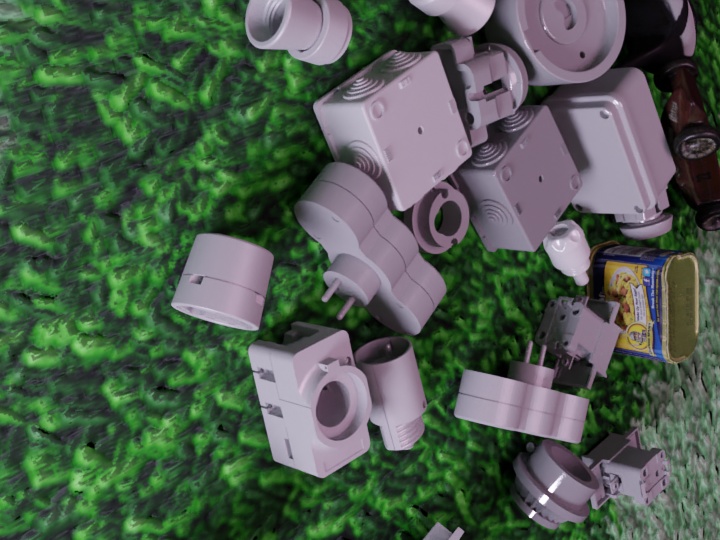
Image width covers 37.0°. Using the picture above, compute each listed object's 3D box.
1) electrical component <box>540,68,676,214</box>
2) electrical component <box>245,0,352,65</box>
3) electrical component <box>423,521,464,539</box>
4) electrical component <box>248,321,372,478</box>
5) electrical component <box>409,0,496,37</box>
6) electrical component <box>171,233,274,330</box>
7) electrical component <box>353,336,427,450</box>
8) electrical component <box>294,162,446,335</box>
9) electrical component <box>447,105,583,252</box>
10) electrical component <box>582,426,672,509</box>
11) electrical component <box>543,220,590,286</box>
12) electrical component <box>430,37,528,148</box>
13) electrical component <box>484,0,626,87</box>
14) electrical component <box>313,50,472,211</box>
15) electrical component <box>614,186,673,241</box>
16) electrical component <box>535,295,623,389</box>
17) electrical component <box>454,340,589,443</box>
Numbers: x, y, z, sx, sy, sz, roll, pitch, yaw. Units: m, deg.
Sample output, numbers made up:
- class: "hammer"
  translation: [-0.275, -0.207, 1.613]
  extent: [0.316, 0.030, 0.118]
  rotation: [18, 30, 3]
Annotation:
- class: "electrical component"
  translation: [0.206, -0.106, 0.901]
  extent: [0.057, 0.078, 0.113]
  rotation: [-48, 125, -31]
- class: "electrical component"
  translation: [-0.039, -0.158, 0.689]
  extent: [0.055, 0.045, 0.045]
  rotation: [7, 91, -44]
- class: "electrical component"
  translation: [0.042, 0.257, 0.796]
  extent: [0.121, 0.063, 0.078]
  rotation: [-44, 164, -30]
- class: "electrical component"
  translation: [-0.031, 0.086, 0.720]
  extent: [0.050, 0.056, 0.089]
  rotation: [-25, 112, -38]
- class: "electrical component"
  translation: [0.065, -0.201, 0.779]
  extent: [0.055, 0.045, 0.045]
  rotation: [24, 79, -41]
- class: "electrical component"
  translation: [-0.083, 0.007, 0.663]
  extent: [0.055, 0.055, 0.047]
  rotation: [25, 74, -42]
- class: "electrical component"
  translation: [0.026, 0.094, 0.781]
  extent: [0.043, 0.043, 0.081]
  rotation: [-31, 116, -36]
- class: "electrical component"
  translation: [0.000, 0.000, 0.739]
  extent: [0.073, 0.052, 0.138]
  rotation: [-54, 127, -24]
- class: "electrical component"
  translation: [0.125, -0.073, 0.849]
  extent: [0.099, 0.048, 0.099]
  rotation: [-51, 126, -27]
- class: "electrical component"
  translation: [0.245, 0.183, 0.983]
  extent: [0.081, 0.064, 0.042]
  rotation: [-31, 114, -36]
- class: "electrical component"
  translation: [0.180, -0.012, 0.918]
  extent: [0.035, 0.035, 0.061]
  rotation: [-51, 128, -26]
- class: "electrical component"
  translation: [0.087, -0.136, 0.800]
  extent: [0.057, 0.058, 0.078]
  rotation: [-26, 112, -35]
- class: "electrical component"
  translation: [0.147, -0.195, 0.840]
  extent: [0.108, 0.060, 0.108]
  rotation: [0, 89, -30]
- class: "electrical component"
  translation: [0.026, -0.097, 0.754]
  extent: [0.100, 0.048, 0.099]
  rotation: [-40, 120, -33]
- class: "electrical component"
  translation: [0.256, -0.059, 0.975]
  extent: [0.066, 0.048, 0.055]
  rotation: [-26, 105, -38]
- class: "electrical component"
  translation: [0.187, 0.058, 0.929]
  extent: [0.064, 0.042, 0.081]
  rotation: [33, 73, -37]
- class: "electrical component"
  translation: [0.138, 0.095, 0.879]
  extent: [0.138, 0.052, 0.073]
  rotation: [18, 83, -42]
